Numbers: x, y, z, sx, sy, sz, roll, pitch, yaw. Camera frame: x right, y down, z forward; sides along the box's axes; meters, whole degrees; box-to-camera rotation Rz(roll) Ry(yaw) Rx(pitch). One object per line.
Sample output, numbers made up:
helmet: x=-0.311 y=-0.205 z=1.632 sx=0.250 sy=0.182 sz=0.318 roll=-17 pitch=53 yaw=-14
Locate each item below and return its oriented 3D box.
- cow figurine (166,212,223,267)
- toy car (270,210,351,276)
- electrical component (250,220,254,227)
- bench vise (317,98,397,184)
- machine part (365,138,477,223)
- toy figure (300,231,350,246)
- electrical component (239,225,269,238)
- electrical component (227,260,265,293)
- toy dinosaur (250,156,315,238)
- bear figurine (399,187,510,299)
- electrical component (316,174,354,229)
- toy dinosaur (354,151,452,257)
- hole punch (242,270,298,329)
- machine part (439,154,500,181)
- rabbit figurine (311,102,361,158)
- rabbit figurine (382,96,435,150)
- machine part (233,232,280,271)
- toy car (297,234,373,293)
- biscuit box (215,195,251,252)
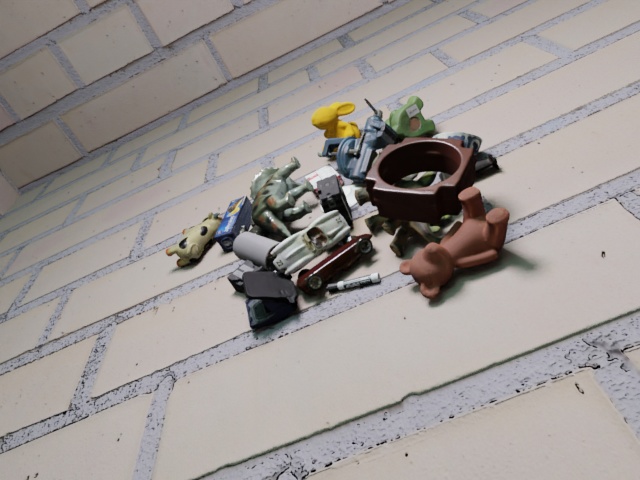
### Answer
cow figurine: x=-0.353 y=-0.013 z=1.593 sx=0.127 sy=0.085 sz=0.195 roll=-14 pitch=30 yaw=35
toy car: x=-0.021 y=0.006 z=1.228 sx=0.202 sy=0.073 sz=0.056 roll=-34 pitch=-5 yaw=-21
electrical component: x=-0.174 y=-0.058 z=1.573 sx=0.063 sy=0.021 sz=0.094 roll=-30 pitch=30 yaw=-2
bench vise: x=0.092 y=-0.268 z=1.527 sx=0.241 sy=0.128 sz=0.223 roll=7 pitch=87 yaw=43
machine part: x=0.214 y=-0.127 z=1.130 sx=0.202 sy=0.087 sz=0.201 roll=9 pitch=46 yaw=28
toy figure: x=-0.002 y=-0.002 z=1.310 sx=0.155 sy=0.057 sz=0.064 roll=-15 pitch=60 yaw=20
electrical component: x=-0.177 y=-0.023 z=1.498 sx=0.102 sy=0.045 sz=0.078 roll=10 pitch=49 yaw=48
electrical component: x=-0.187 y=0.090 z=1.331 sx=0.075 sy=0.047 sz=0.119 roll=-39 pitch=33 yaw=-20
toy dinosaur: x=-0.124 y=-0.097 z=1.461 sx=0.192 sy=0.131 sz=0.405 roll=-29 pitch=24 yaw=25
bear figurine: x=0.247 y=0.009 z=1.011 sx=0.196 sy=0.131 sz=0.120 roll=-26 pitch=42 yaw=-8
electrical component: x=0.038 y=-0.096 z=1.361 sx=0.058 sy=0.114 sz=0.134 roll=-18 pitch=30 yaw=8
toy dinosaur: x=0.190 y=-0.097 z=1.254 sx=0.199 sy=0.104 sz=0.472 roll=-24 pitch=38 yaw=-7
hole punch: x=-0.112 y=0.130 z=1.185 sx=0.116 sy=0.092 sz=0.142 roll=-1 pitch=24 yaw=-13
machine part: x=0.352 y=-0.163 z=1.278 sx=0.139 sy=0.039 sz=0.084 roll=-19 pitch=24 yaw=18
rabbit figurine: x=0.051 y=-0.353 z=1.659 sx=0.122 sy=0.173 sz=0.162 roll=21 pitch=81 yaw=54
rabbit figurine: x=0.234 y=-0.323 z=1.584 sx=0.159 sy=0.121 sz=0.170 roll=-42 pitch=13 yaw=-10
machine part: x=-0.149 y=0.031 z=1.361 sx=0.079 sy=0.079 sz=0.243 roll=-42 pitch=33 yaw=-22
toy car: x=0.036 y=0.051 z=1.196 sx=0.202 sy=0.053 sz=0.089 roll=-34 pitch=9 yaw=-13
biscuit box: x=-0.248 y=-0.050 z=1.582 sx=0.059 sy=0.062 sz=0.203 roll=-19 pitch=30 yaw=19
